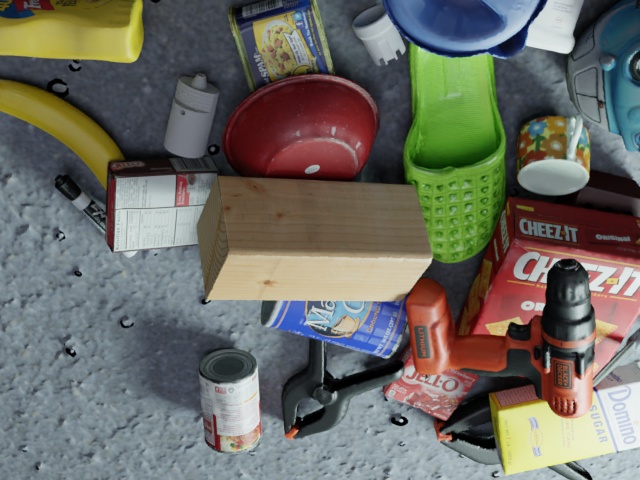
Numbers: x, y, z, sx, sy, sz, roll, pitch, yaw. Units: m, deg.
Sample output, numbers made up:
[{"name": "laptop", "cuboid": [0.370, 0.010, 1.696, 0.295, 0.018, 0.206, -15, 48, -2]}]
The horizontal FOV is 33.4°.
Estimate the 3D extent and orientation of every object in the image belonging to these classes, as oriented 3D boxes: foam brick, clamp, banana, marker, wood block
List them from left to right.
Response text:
[{"name": "banana", "cuboid": [-0.258, -0.104, 1.081, 0.070, 0.037, 0.197, -38, 113, 17]}, {"name": "marker", "cuboid": [-0.235, -0.026, 1.123, 0.020, 0.020, 0.121, -31, 125, 14]}, {"name": "wood block", "cuboid": [-0.007, 0.002, 1.046, 0.205, 0.090, 0.091, 2, 148, -20]}, {"name": "clamp", "cuboid": [0.017, 0.172, 1.232, 0.120, 0.039, 0.172, 28, 121, 4]}, {"name": "clamp", "cuboid": [0.243, 0.217, 1.268, 0.210, 0.036, 0.165, 6, 115, -7]}, {"name": "foam brick", "cuboid": [0.295, -0.038, 1.122, 0.078, 0.051, 0.053, 11, 118, -8]}]

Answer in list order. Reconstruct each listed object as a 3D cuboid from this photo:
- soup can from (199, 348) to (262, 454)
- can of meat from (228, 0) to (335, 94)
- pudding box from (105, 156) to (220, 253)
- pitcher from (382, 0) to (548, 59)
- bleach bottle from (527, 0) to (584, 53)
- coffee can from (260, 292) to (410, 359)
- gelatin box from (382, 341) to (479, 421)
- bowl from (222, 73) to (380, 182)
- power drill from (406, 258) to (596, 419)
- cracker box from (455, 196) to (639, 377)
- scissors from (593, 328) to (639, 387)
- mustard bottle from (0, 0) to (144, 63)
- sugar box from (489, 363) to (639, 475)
[{"name": "soup can", "cuboid": [-0.103, 0.185, 1.224, 0.068, 0.068, 0.102, -2, 118, -1]}, {"name": "can of meat", "cuboid": [-0.035, -0.185, 1.032, 0.084, 0.057, 0.102, -14, 118, 4]}, {"name": "pudding box", "cuboid": [-0.164, -0.037, 1.100, 0.113, 0.039, 0.090, -4, 121, -22]}, {"name": "pitcher", "cuboid": [0.102, -0.261, 0.888, 0.145, 0.243, 0.149, 8, 118, -6]}, {"name": "bleach bottle", "cuboid": [0.224, -0.303, 0.969, 0.102, 0.068, 0.251, 6, 114, -28]}, {"name": "coffee can", "cuboid": [0.018, 0.060, 1.140, 0.140, 0.103, 0.103, 16, 117, -10]}, {"name": "gelatin box", "cuboid": [0.127, 0.162, 1.239, 0.089, 0.030, 0.073, 25, 115, -14]}, {"name": "bowl", "cuboid": [-0.013, -0.087, 1.052, 0.162, 0.055, 0.162, -9, 142, -8]}, {"name": "power drill", "cuboid": [0.182, 0.089, 1.068, 0.188, 0.057, 0.184, 9, 125, 28]}, {"name": "cracker box", "cuboid": [0.249, 0.062, 1.132, 0.164, 0.072, 0.214, 9, 137, -5]}, {"name": "scissors", "cuboid": [0.346, 0.117, 1.161, 0.201, 0.016, 0.096, -42, 145, -26]}, {"name": "mustard bottle", "cuboid": [-0.264, -0.200, 0.995, 0.191, 0.096, 0.058, 1, 119, -2]}, {"name": "sugar box", "cuboid": [0.287, 0.205, 1.222, 0.176, 0.048, 0.093, -11, 114, 0]}]
